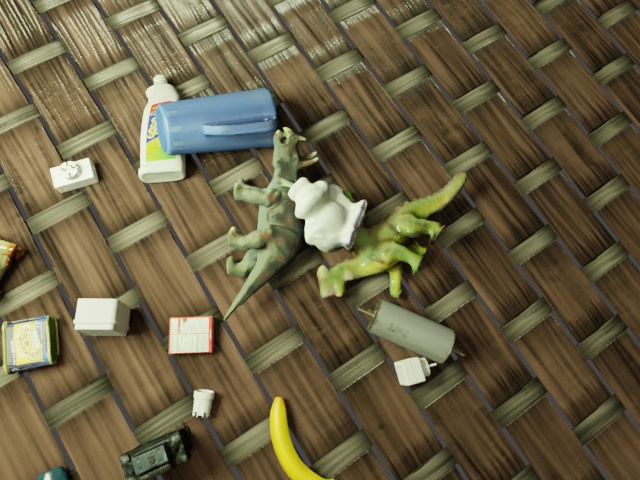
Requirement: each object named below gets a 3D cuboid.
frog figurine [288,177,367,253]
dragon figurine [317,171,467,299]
[{"bbox_3d":[0.003,-0.053,1.060,0.159,0.138,0.122,24,-5,-3],"label":"frog figurine"},{"bbox_3d":[0.133,-0.031,1.132,0.244,0.416,0.120,29,-18,11],"label":"dragon figurine"}]
